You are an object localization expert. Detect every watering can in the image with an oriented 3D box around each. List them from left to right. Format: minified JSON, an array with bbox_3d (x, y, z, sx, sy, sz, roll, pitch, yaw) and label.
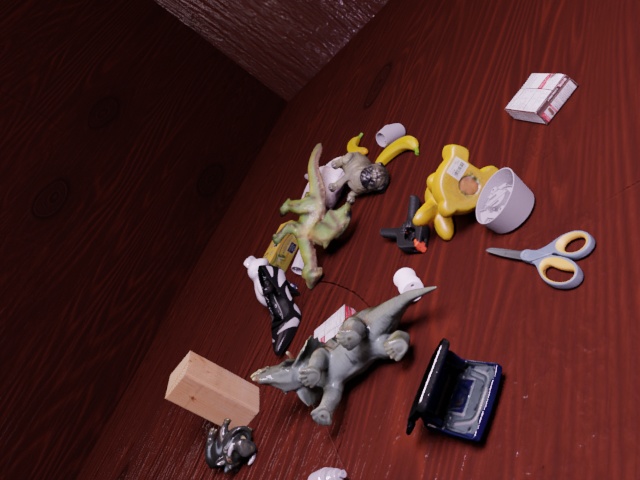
[{"bbox_3d":[-0.003,-0.163,1.683,0.346,0.103,0.227,-10,49,63],"label":"watering can"}]

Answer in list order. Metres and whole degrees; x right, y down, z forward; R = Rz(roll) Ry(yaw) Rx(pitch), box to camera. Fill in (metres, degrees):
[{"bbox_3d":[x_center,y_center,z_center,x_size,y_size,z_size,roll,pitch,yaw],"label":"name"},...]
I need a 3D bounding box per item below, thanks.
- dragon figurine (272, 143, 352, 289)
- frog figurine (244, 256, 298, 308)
[{"bbox_3d":[0.004,-0.071,1.417,0.244,0.121,0.411,14,87,46],"label":"dragon figurine"},{"bbox_3d":[-0.165,0.124,1.514,0.122,0.158,0.139,-55,18,6],"label":"frog figurine"}]
